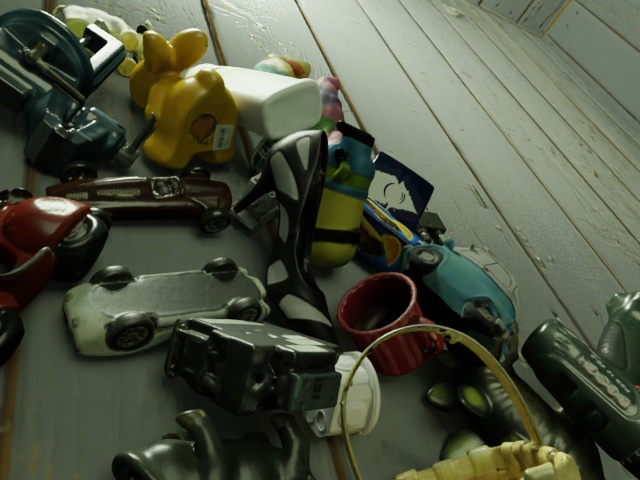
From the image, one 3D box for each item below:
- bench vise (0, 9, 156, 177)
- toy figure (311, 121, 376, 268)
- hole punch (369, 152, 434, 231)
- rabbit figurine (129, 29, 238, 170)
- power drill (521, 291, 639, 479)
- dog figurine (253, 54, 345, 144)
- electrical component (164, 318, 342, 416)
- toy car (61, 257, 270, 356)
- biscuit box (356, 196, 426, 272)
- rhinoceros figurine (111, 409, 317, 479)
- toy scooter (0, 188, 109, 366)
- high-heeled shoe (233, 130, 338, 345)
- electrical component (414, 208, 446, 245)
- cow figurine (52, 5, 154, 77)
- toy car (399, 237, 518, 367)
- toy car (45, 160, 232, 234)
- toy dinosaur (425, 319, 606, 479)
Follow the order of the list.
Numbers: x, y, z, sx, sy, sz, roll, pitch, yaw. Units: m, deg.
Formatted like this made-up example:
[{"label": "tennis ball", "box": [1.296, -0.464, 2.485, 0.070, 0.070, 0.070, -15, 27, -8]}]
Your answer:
[{"label": "bench vise", "box": [-0.290, -0.192, 0.638, 0.223, 0.129, 0.241, 28, 41, -14]}, {"label": "toy figure", "box": [0.022, -0.053, 0.676, 0.082, 0.180, 0.089, 15, 9, -46]}, {"label": "hole punch", "box": [0.102, -0.058, 0.818, 0.142, 0.092, 0.116, 35, 40, -5]}, {"label": "rabbit figurine", "box": [-0.197, -0.190, 0.701, 0.122, 0.162, 0.173, -22, 45, -36]}, {"label": "power drill", "box": [0.351, 0.158, 0.589, 0.207, 0.085, 0.232, -32, 62, -32]}, {"label": "dog figurine", "box": [-0.023, -0.176, 0.838, 0.191, 0.108, 0.219, 17, 42, -24]}, {"label": "electrical component", "box": [-0.049, 0.108, 0.465, 0.134, 0.058, 0.115, 10, -1, 42]}, {"label": "toy car", "box": [-0.139, 0.062, 0.520, 0.201, 0.056, 0.074, -3, 44, -42]}, {"label": "biscuit box", "box": [0.110, 0.019, 0.744, 0.203, 0.062, 0.059, 38, 23, 4]}, {"label": "rhinoceros figurine", "box": [-0.089, 0.192, 0.405, 0.190, 0.073, 0.112, 6, 56, -36]}, {"label": "toy scooter", "box": [-0.279, 0.012, 0.453, 0.135, 0.075, 0.184, 30, 41, -5]}, {"label": "high-heeled shoe", "box": [-0.001, -0.002, 0.599, 0.249, 0.145, 0.086, 58, 10, 17]}, {"label": "electrical component", "box": [0.175, -0.028, 0.892, 0.063, 0.021, 0.094, 8, 44, -31]}, {"label": "cow figurine", "box": [-0.298, -0.294, 0.790, 0.167, 0.068, 0.098, 2, 41, -38]}, {"label": "toy car", "box": [0.168, 0.059, 0.613, 0.103, 0.109, 0.162, -29, 44, -20]}, {"label": "toy car", "box": [-0.193, -0.050, 0.601, 0.202, 0.053, 0.089, -1, 52, -36]}, {"label": "toy dinosaur", "box": [0.246, 0.231, 0.595, 0.198, 0.105, 0.472, -22, 54, -41]}]
